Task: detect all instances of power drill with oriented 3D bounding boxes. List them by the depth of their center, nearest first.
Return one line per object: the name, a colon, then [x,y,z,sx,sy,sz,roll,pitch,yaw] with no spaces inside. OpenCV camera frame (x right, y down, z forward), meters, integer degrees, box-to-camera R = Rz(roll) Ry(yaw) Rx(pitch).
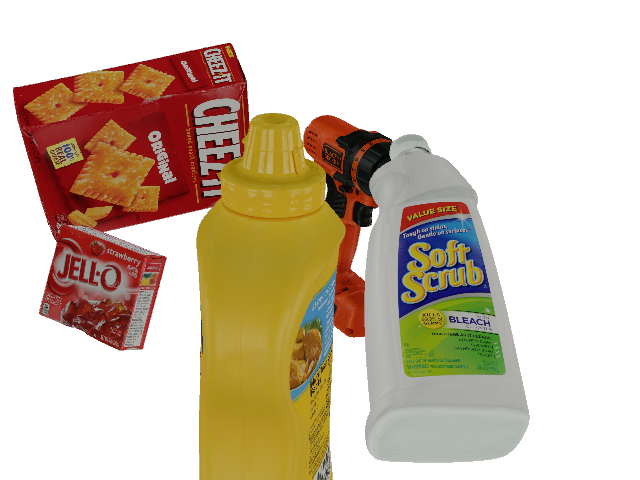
power drill: [0.040,-0.009,0.994,0.057,0.188,0.185,-7,25,-29]

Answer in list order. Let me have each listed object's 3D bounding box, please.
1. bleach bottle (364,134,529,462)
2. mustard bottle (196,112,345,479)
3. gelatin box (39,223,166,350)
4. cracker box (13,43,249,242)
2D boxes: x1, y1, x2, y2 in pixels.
bleach bottle: [0.069,0.025,0.726,0.102,0.251,0.068,2,-41,-10]
mustard bottle: [-0.021,0.042,0.442,0.058,0.192,0.096,8,24,11]
gelatin box: [-0.164,0.034,0.799,0.089,0.073,0.030,19,7,29]
cracker box: [-0.177,-0.092,1.054,0.213,0.072,0.164,-13,-39,-11]
